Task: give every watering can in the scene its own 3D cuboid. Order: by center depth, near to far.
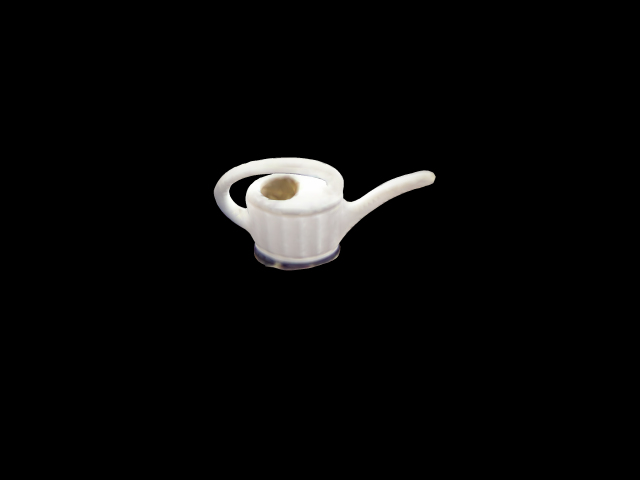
[{"bbox_3d":[0.003,-0.043,0.850,0.348,0.106,0.219,2,-41,2],"label":"watering can"}]
